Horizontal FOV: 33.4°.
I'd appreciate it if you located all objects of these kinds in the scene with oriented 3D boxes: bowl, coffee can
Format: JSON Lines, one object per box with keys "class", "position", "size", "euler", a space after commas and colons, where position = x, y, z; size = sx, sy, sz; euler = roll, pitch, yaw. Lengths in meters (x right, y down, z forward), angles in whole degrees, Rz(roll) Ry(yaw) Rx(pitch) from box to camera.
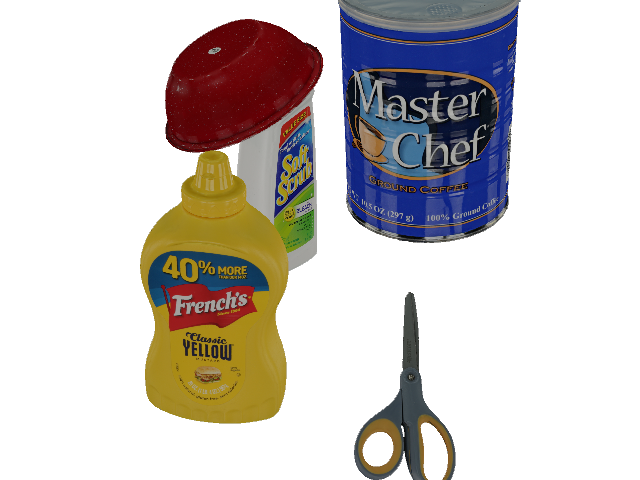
{"class": "bowl", "position": [-0.082, -0.151, 0.963], "size": [0.162, 0.055, 0.162], "euler": [-20, 35, 15]}
{"class": "coffee can", "position": [0.064, -0.085, 0.634], "size": [0.103, 0.140, 0.103], "euler": [-2, 33, 1]}

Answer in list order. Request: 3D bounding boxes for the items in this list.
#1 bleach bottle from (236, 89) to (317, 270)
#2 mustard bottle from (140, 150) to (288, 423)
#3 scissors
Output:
{"class": "bleach bottle", "position": [-0.050, -0.091, 1.137], "size": [0.068, 0.251, 0.102], "euler": [20, 32, 37]}
{"class": "mustard bottle", "position": [-0.069, 0.030, 0.705], "size": [0.096, 0.192, 0.058], "euler": [6, 30, 7]}
{"class": "scissors", "position": [0.064, 0.135, 0.961], "size": [0.096, 0.202, 0.016], "euler": [-9, -37, -9]}
